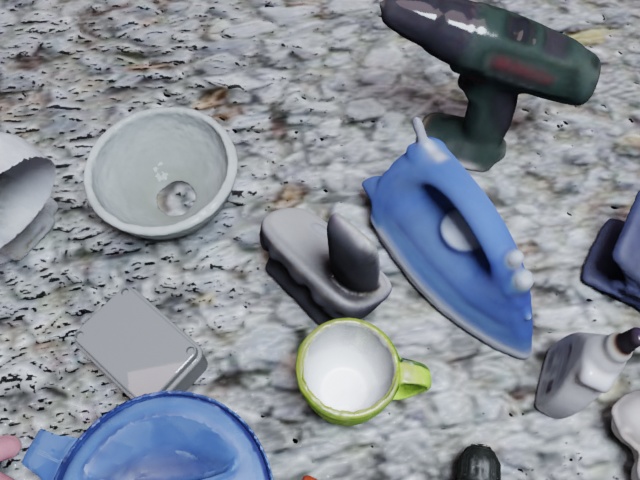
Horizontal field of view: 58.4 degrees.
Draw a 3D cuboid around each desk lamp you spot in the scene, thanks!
[{"bbox_3d":[-0.352,-0.055,0.568,0.203,0.213,0.118,32,68,14],"label":"desk lamp"}]

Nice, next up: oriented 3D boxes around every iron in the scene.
[{"bbox_3d":[0.153,-0.004,0.591,0.119,0.141,0.258,-29,68,-14],"label":"iron"}]

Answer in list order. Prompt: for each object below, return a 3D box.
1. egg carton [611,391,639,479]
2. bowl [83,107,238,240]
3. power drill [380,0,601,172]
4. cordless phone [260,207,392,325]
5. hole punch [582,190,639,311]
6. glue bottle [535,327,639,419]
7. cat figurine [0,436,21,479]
[{"bbox_3d":[0.359,0.188,0.542,0.150,0.069,0.107,-10,65,-6],"label":"egg carton"},{"bbox_3d":[-0.173,-0.065,0.653,0.167,0.075,0.167,0,64,-1],"label":"bowl"},{"bbox_3d":[0.169,-0.168,0.633,0.229,0.208,0.075,11,65,5],"label":"power drill"},{"bbox_3d":[0.005,0.002,0.562,0.147,0.185,0.094,39,70,17],"label":"cordless phone"},{"bbox_3d":[0.356,0.013,0.614,0.101,0.091,0.109,29,67,13],"label":"hole punch"},{"bbox_3d":[0.246,0.112,0.519,0.037,0.173,0.078,22,66,10],"label":"glue bottle"},{"bbox_3d":[-0.348,0.206,0.496,0.128,0.118,0.067,-13,65,-7],"label":"cat figurine"}]
